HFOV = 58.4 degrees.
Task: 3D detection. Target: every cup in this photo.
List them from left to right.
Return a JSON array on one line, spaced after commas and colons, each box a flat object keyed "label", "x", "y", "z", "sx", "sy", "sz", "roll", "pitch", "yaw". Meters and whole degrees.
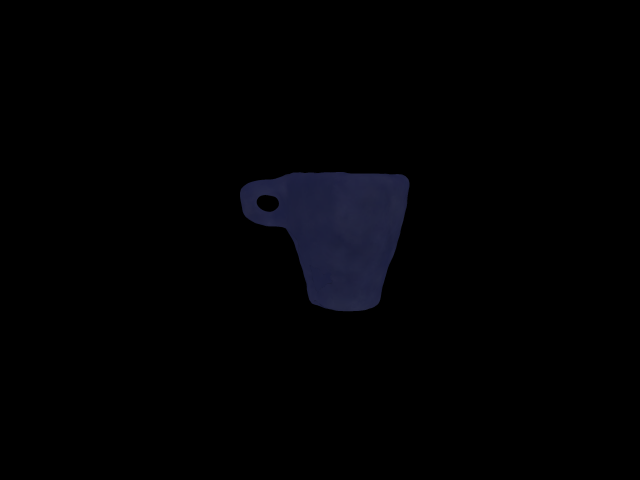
[{"label": "cup", "x": 0.004, "y": 0.001, "z": 0.400, "sx": 0.118, "sy": 0.095, "sz": 0.091, "roll": 0, "pitch": 4, "yaw": -7}]
